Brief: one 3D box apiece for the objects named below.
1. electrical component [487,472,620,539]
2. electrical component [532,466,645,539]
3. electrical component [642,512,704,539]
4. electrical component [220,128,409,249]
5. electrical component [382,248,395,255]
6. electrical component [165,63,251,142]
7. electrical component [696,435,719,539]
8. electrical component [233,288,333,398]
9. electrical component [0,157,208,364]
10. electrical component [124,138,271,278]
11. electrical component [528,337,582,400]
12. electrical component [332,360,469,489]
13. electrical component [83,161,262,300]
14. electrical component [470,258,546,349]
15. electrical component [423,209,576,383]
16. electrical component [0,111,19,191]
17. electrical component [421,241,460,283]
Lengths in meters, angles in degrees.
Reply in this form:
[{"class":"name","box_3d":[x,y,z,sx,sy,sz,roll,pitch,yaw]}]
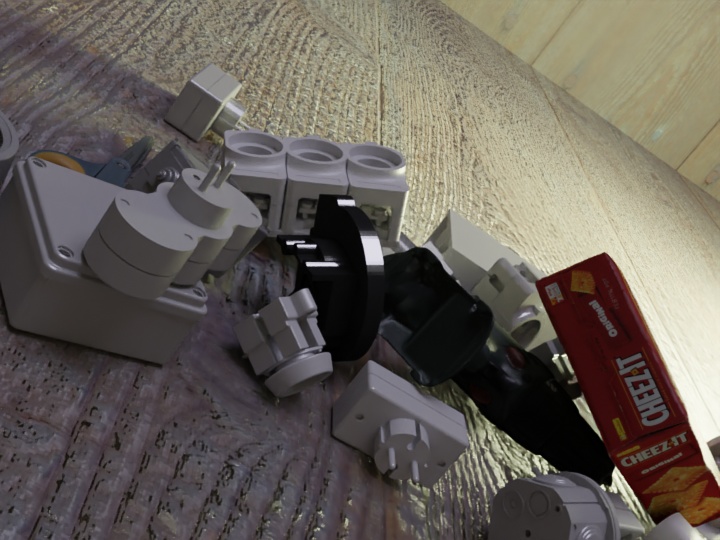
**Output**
[{"class":"electrical component","box_3d":[0.128,0.175,0.717,0.051,0.080,0.080,10,34,-40]},{"class":"electrical component","box_3d":[0.154,0.176,0.800,0.083,0.047,0.075,19,27,-40]},{"class":"electrical component","box_3d":[0.254,0.235,0.841,0.079,0.043,0.077,8,36,-52]},{"class":"electrical component","box_3d":[-0.041,-0.072,0.903,0.150,0.061,0.089,5,29,-10]},{"class":"electrical component","box_3d":[0.000,0.000,0.924,0.077,0.043,0.079,33,20,-11]},{"class":"electrical component","box_3d":[-0.132,-0.148,1.018,0.076,0.047,0.083,35,21,-7]},{"class":"electrical component","box_3d":[0.351,0.202,0.998,0.099,0.099,0.064,41,15,9]},{"class":"electrical component","box_3d":[-0.048,0.052,0.722,0.048,0.066,0.055,-3,64,-59]},{"class":"electrical component","box_3d":[-0.162,-0.005,0.659,0.109,0.056,0.108,20,27,-39]},{"class":"electrical component","box_3d":[-0.122,-0.043,0.767,0.061,0.061,0.096,52,8,33]},{"class":"electrical component","box_3d":[0.170,0.097,0.975,0.048,0.066,0.055,-3,65,-59]},{"class":"electrical component","box_3d":[0.028,0.115,0.725,0.083,0.047,0.075,32,22,-15]},{"class":"electrical component","box_3d":[-0.098,-0.034,0.635,0.052,0.073,0.138,41,21,8]},{"class":"electrical component","box_3d":[0.129,0.042,0.979,0.050,0.089,0.055,10,34,-51]},{"class":"electrical component","box_3d":[0.148,0.031,1.073,0.186,0.060,0.105,33,21,-11]},{"class":"electrical component","box_3d":[-0.262,-0.084,0.656,0.108,0.060,0.108,32,22,-14]},{"class":"electrical component","box_3d":[0.061,0.013,0.983,0.048,0.066,0.055,-32,77,-32]}]
